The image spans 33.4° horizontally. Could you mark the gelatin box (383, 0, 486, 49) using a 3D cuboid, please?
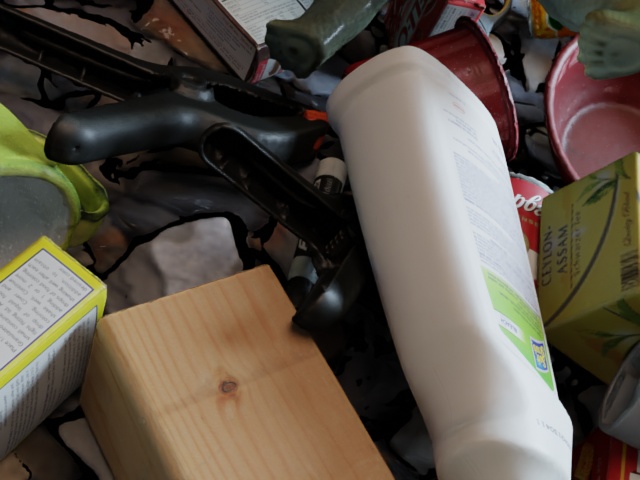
[{"bbox_3d":[0.073,-0.152,0.710,0.030,0.089,0.073,7,53,-17],"label":"gelatin box"}]

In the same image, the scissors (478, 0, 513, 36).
[{"bbox_3d":[0.094,-0.144,0.761,0.096,0.016,0.201,19,51,-3],"label":"scissors"}]

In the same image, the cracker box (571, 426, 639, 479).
[{"bbox_3d":[0.220,0.198,0.517,0.213,0.072,0.164,21,50,-3],"label":"cracker box"}]

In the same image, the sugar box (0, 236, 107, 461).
[{"bbox_3d":[-0.168,0.083,0.450,0.048,0.093,0.176,39,52,11],"label":"sugar box"}]

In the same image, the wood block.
[{"bbox_3d":[-0.021,0.126,0.473,0.090,0.090,0.206,-18,63,-28],"label":"wood block"}]

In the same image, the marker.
[{"bbox_3d":[-0.004,0.001,0.617,0.020,0.020,0.121,19,51,-5],"label":"marker"}]

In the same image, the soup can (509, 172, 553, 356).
[{"bbox_3d":[0.101,0.021,0.608,0.068,0.069,0.102,18,52,-6],"label":"soup can"}]

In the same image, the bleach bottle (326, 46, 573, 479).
[{"bbox_3d":[0.064,0.027,0.501,0.102,0.068,0.251,34,36,-38],"label":"bleach bottle"}]

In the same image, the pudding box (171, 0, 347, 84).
[{"bbox_3d":[-0.044,-0.164,0.712,0.089,0.039,0.113,-27,66,-32],"label":"pudding box"}]

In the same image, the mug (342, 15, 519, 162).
[{"bbox_3d":[0.061,-0.082,0.656,0.081,0.093,0.117,-20,20,-5],"label":"mug"}]

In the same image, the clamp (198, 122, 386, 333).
[{"bbox_3d":[0.005,-0.004,0.556,0.120,0.039,0.171,61,19,17],"label":"clamp"}]

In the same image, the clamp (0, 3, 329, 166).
[{"bbox_3d":[-0.089,-0.082,0.610,0.209,0.036,0.165,3,31,-41],"label":"clamp"}]

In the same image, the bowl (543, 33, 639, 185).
[{"bbox_3d":[0.213,-0.064,0.705,0.162,0.055,0.162,5,67,-12],"label":"bowl"}]
